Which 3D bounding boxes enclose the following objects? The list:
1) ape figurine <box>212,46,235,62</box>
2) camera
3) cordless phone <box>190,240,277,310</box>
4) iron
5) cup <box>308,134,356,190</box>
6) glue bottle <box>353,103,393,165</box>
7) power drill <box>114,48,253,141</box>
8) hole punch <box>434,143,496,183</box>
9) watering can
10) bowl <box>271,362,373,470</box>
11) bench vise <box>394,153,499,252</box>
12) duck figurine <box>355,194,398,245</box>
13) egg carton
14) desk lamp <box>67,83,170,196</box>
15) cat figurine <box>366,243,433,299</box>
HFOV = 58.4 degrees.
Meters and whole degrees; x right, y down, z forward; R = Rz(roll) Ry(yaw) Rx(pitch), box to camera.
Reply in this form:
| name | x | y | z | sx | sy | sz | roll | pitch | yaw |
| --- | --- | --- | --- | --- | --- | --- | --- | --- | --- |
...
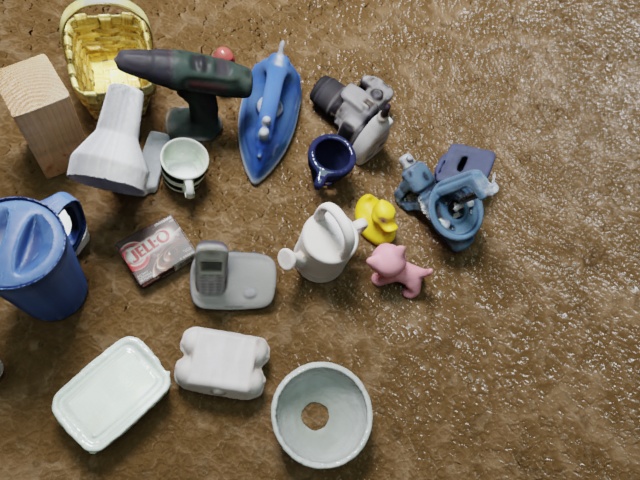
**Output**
| name | x | y | z | sx | sy | sz | roll | pitch | yaw |
| --- | --- | --- | --- | --- | --- | --- | --- | --- | --- |
| ape figurine | -0.193 | -0.348 | 1.145 | 0.076 | 0.092 | 0.078 | 30 | 66 | 1 |
| camera | 0.060 | -0.290 | 1.169 | 0.137 | 0.100 | 0.143 | 38 | 67 | 4 |
| cordless phone | -0.142 | 0.051 | 0.950 | 0.148 | 0.185 | 0.094 | -1 | 69 | -12 |
| iron | -0.097 | -0.248 | 1.099 | 0.119 | 0.141 | 0.258 | 10 | 67 | -7 |
| cup | 0.011 | -0.133 | 1.102 | 0.091 | 0.095 | 0.118 | 24 | 66 | -1 |
| glue bottle | 0.109 | -0.212 | 1.110 | 0.078 | 0.173 | 0.037 | -38 | 80 | -22 |
| power drill | -0.240 | -0.264 | 1.039 | 0.230 | 0.208 | 0.075 | -3 | 69 | -12 |
| hole punch | 0.288 | -0.141 | 1.164 | 0.101 | 0.091 | 0.109 | 28 | 66 | 0 |
| watering can | 0.010 | 0.005 | 0.994 | 0.101 | 0.194 | 0.173 | 38 | 67 | 5 |
| bowl | -0.001 | 0.290 | 0.946 | 0.167 | 0.074 | 0.167 | 4 | 68 | -10 |
| bench vise | 0.227 | -0.083 | 1.059 | 0.207 | 0.219 | 0.122 | 31 | 66 | 2 |
| duck figurine | 0.114 | -0.048 | 1.095 | 0.078 | 0.086 | 0.104 | -23 | 75 | -19 |
| egg carton | -0.161 | 0.205 | 0.949 | 0.150 | 0.069 | 0.107 | 10 | 67 | -8 |
| desk lamp | -0.336 | -0.152 | 0.973 | 0.118 | 0.213 | 0.203 | 10 | 67 | -7 |
| cat figurine | 0.143 | 0.048 | 1.046 | 0.128 | 0.117 | 0.067 | 19 | 67 | -4 |
